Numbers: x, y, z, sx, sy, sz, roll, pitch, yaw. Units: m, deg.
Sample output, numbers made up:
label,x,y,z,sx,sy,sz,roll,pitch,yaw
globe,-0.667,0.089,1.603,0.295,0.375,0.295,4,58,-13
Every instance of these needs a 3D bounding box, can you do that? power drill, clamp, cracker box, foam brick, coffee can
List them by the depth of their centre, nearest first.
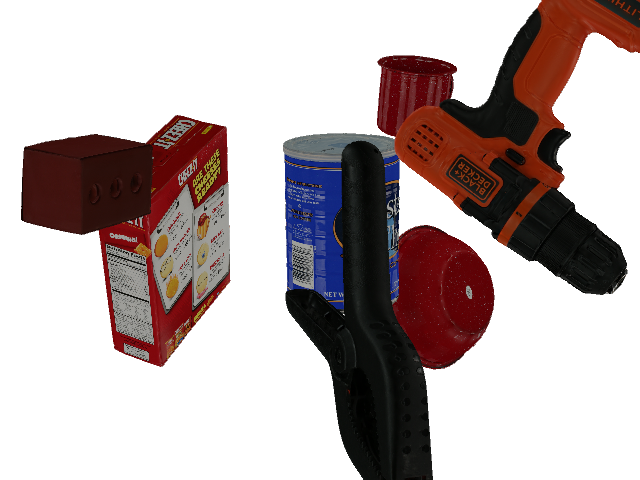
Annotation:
label,x,y,z,sx,sy,sz,roll,pitch,yaw
clamp,0.028,0.057,0.628,0.036,0.210,0.165,-2,-44,-19
power drill,0.166,-0.080,0.712,0.184,0.188,0.057,38,13,14
foam brick,-0.159,-0.040,0.731,0.051,0.053,0.078,13,19,25
coffee can,0.019,-0.018,0.945,0.103,0.140,0.103,-1,15,0
cracker box,-0.163,-0.001,1.137,0.072,0.214,0.164,15,39,18

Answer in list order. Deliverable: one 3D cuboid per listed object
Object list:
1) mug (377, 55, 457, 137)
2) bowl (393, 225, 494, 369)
label,x,y,z,sx,sy,sz,roll,pitch,yaw
mug,0.118,-0.171,1.267,0.093,0.081,0.117,22,28,35
bowl,0.141,0.060,1.172,0.161,0.162,0.055,0,-8,-43
